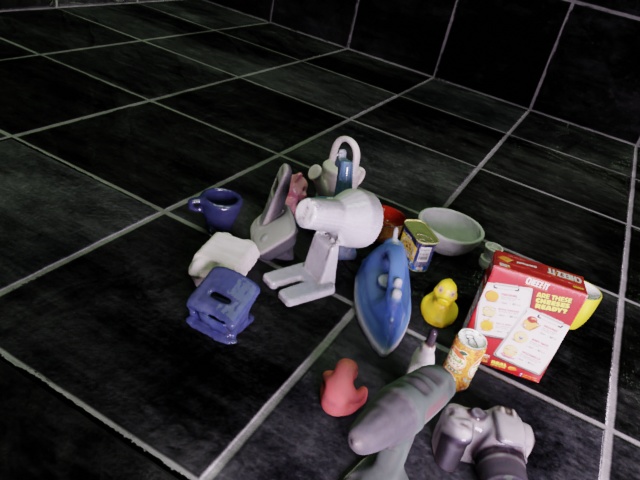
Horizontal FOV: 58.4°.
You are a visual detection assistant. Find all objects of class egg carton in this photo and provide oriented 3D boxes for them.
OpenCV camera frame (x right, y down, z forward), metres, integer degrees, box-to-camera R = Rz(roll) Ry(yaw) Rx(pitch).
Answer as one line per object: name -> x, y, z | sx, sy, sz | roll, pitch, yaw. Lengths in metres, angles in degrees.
egg carton -> -0.188, 0.044, 1.130 | 0.107, 0.069, 0.150 | 18, 31, 7

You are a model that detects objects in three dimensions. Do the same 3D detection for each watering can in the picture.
watering can -> 0.048, -0.165, 1.441 | 0.100, 0.194, 0.173 | 26, 33, 20

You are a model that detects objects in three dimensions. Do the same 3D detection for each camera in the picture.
camera -> 0.248, 0.313, 0.833 | 0.143, 0.101, 0.137 | 13, 31, -1

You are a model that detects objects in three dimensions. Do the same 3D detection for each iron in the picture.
iron -> 0.137, 0.090, 1.113 | 0.118, 0.141, 0.258 | 11, 31, -4

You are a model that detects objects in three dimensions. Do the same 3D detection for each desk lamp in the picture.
desk lamp -> 0.010, 0.004, 1.132 | 0.204, 0.213, 0.117 | -15, 41, -38

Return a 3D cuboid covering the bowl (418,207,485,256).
bowl -> 0.313, -0.010, 1.409 | 0.167, 0.075, 0.167 | 10, 31, -6

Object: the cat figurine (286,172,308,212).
cat figurine -> -0.074, -0.111, 1.378 | 0.067, 0.118, 0.128 | 26, 33, 21

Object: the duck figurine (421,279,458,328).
duck figurine -> 0.252, 0.117, 1.169 | 0.077, 0.086, 0.105 | 19, 31, 10

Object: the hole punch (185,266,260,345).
hole punch -> -0.169, 0.112, 1.004 | 0.108, 0.091, 0.101 | 24, 32, 16

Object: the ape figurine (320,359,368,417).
ape figurine -> 0.037, 0.226, 0.901 | 0.077, 0.092, 0.076 | 34, 36, 30

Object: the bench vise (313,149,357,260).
bench vise -> 0.057, -0.077, 1.276 | 0.122, 0.220, 0.206 | -12, 39, -36

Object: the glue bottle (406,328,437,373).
glue bottle -> 0.155, 0.206, 0.901 | 0.037, 0.173, 0.078 | 17, 31, 6

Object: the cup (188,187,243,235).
cup -> -0.231, -0.054, 1.246 | 0.118, 0.095, 0.091 | -4, 35, -27

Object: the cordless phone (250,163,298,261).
cordless phone -> -0.090, -0.060, 1.224 | 0.094, 0.185, 0.147 | 2, 33, -18

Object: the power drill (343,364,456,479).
power drill -> 0.093, 0.264, 0.748 | 0.075, 0.208, 0.230 | 31, 35, 27
